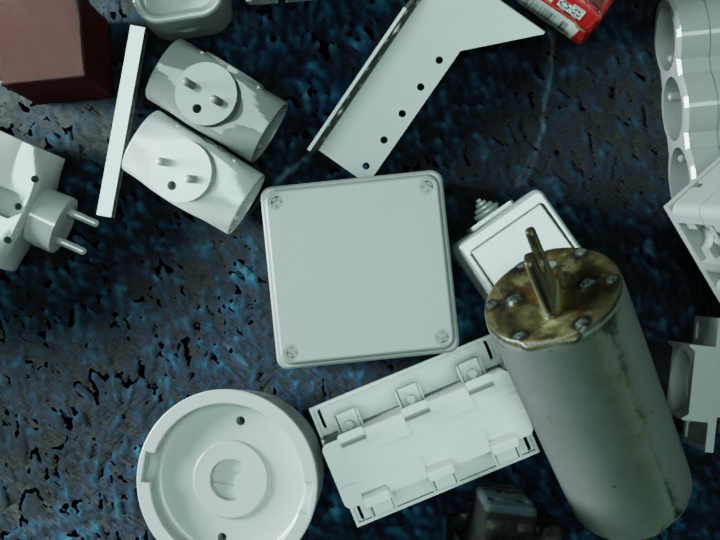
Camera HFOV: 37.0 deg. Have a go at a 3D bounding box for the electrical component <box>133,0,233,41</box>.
[{"bbox_3d":[-0.111,-0.192,0.657,0.054,0.059,0.095,-9,89,0],"label":"electrical component"}]

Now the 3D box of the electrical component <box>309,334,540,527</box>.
[{"bbox_3d":[0.039,0.099,0.651,0.121,0.063,0.078,-22,89,0],"label":"electrical component"}]

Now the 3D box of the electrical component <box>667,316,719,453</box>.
[{"bbox_3d":[0.224,0.070,0.661,0.064,0.042,0.081,7,90,-1],"label":"electrical component"}]

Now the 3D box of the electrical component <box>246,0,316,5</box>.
[{"bbox_3d":[-0.029,-0.200,0.662,0.089,0.050,0.055,-4,89,1],"label":"electrical component"}]

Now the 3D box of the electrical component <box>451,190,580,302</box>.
[{"bbox_3d":[0.100,-0.004,0.653,0.062,0.061,0.096,-35,89,0],"label":"electrical component"}]

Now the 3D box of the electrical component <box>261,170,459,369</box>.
[{"bbox_3d":[0.000,0.000,0.656,0.109,0.056,0.108,-6,89,0],"label":"electrical component"}]

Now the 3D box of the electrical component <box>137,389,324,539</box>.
[{"bbox_3d":[-0.073,0.123,0.651,0.108,0.060,0.108,0,89,8],"label":"electrical component"}]

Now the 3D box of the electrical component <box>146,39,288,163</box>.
[{"bbox_3d":[-0.089,-0.104,0.646,0.077,0.079,0.044,32,94,1],"label":"electrical component"}]

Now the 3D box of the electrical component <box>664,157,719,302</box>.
[{"bbox_3d":[0.281,-0.050,0.617,0.186,0.060,0.105,-40,108,-14],"label":"electrical component"}]

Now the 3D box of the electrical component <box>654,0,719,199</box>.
[{"bbox_3d":[0.228,-0.102,0.658,0.074,0.052,0.138,-6,89,0],"label":"electrical component"}]

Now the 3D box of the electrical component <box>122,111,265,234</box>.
[{"bbox_3d":[-0.104,-0.059,0.646,0.077,0.079,0.043,32,95,1],"label":"electrical component"}]

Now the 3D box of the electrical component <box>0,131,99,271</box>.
[{"bbox_3d":[-0.201,-0.035,0.664,0.079,0.043,0.077,24,90,1],"label":"electrical component"}]
